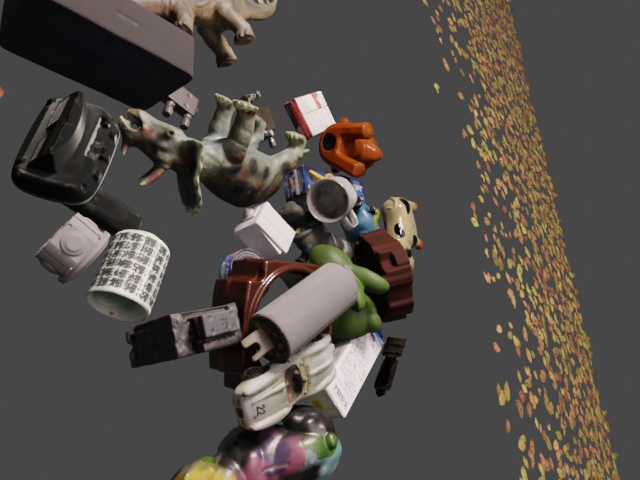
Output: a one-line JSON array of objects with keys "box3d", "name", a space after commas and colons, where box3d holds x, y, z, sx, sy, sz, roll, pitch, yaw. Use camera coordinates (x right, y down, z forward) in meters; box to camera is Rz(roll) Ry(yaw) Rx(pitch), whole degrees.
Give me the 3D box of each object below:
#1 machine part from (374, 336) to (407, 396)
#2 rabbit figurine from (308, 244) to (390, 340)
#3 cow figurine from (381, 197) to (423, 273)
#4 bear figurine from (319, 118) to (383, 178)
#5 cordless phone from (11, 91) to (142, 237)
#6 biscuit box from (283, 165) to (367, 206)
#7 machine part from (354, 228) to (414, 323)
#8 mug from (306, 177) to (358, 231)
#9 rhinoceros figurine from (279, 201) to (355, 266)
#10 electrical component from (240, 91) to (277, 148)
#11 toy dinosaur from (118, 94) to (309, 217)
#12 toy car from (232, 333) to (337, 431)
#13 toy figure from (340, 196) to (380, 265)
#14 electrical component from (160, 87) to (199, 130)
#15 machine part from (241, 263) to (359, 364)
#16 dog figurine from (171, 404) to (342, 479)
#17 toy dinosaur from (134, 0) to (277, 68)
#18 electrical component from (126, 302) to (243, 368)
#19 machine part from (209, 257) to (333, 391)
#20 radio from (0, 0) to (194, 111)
[{"box3d": [0.137, 0.248, 1.066, 0.084, 0.039, 0.138, -51, 156, -44], "name": "machine part"}, {"box3d": [0.034, 0.091, 0.946, 0.121, 0.159, 0.170, -36, 118, -32], "name": "rabbit figurine"}, {"box3d": [0.186, -0.009, 1.264, 0.127, 0.086, 0.195, 21, 60, -52], "name": "cow figurine"}, {"box3d": [0.089, -0.194, 1.187, 0.195, 0.132, 0.120, 5, 102, -52], "name": "bear figurine"}, {"box3d": [-0.296, -0.091, 0.719, 0.184, 0.089, 0.146, 46, 41, -45], "name": "cordless phone"}, {"box3d": [0.014, -0.101, 1.110, 0.202, 0.059, 0.063, 7, 69, -50], "name": "biscuit box"}, {"box3d": [0.118, 0.068, 1.022, 0.056, 0.179, 0.179, -14, 83, -14], "name": "machine part"}, {"box3d": [0.038, -0.072, 1.004, 0.109, 0.081, 0.107, 49, 23, 0], "name": "mug"}, {"box3d": [-0.002, -0.003, 1.033, 0.190, 0.073, 0.112, 37, 49, -36], "name": "rhinoceros figurine"}, {"box3d": [-0.115, -0.229, 1.020, 0.078, 0.045, 0.102, -5, 77, -51], "name": "electrical component"}, {"box3d": [-0.132, -0.119, 0.890, 0.404, 0.131, 0.192, 17, 100, -60], "name": "toy dinosaur"}, {"box3d": [-0.041, 0.195, 0.759, 0.202, 0.056, 0.073, -21, 105, -48], "name": "toy car"}, {"box3d": [0.093, -0.015, 1.123, 0.089, 0.082, 0.179, -58, 135, -40], "name": "toy figure"}, {"box3d": [-0.231, -0.231, 0.895, 0.063, 0.021, 0.094, 35, 48, -38], "name": "electrical component"}, {"box3d": [-0.020, 0.101, 0.770, 0.243, 0.079, 0.079, -32, 99, -46], "name": "machine part"}, {"box3d": [-0.088, 0.302, 0.704, 0.219, 0.192, 0.108, -7, 85, -68], "name": "dog figurine"}, {"box3d": [-0.198, -0.423, 0.964, 0.471, 0.105, 0.198, -21, 87, -58], "name": "toy dinosaur"}, {"box3d": [-0.171, 0.123, 0.711, 0.115, 0.134, 0.058, -6, 79, -54], "name": "electrical component"}, {"box3d": [-0.068, 0.131, 0.838, 0.201, 0.087, 0.201, 9, 80, -49], "name": "machine part"}, {"box3d": [-0.300, -0.271, 0.736, 0.229, 0.131, 0.073, 20, 58, -45], "name": "radio"}]
